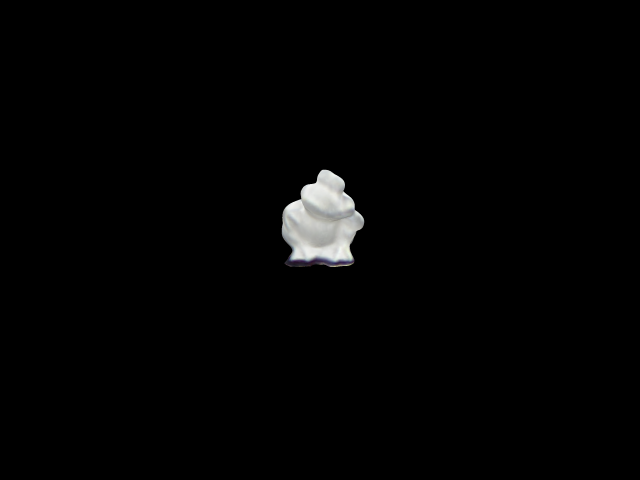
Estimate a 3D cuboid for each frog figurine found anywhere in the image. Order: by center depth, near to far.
[{"bbox_3d":[0.003,-0.043,0.850,0.137,0.157,0.124,8,21,22],"label":"frog figurine"}]
